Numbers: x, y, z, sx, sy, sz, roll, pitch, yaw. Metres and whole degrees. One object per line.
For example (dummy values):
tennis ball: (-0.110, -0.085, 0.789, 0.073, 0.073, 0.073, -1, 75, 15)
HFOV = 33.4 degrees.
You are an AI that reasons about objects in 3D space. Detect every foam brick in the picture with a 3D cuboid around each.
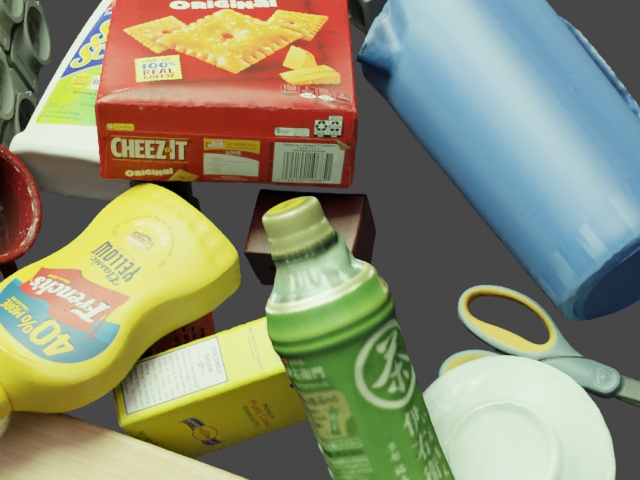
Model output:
foam brick: (-0.005, 0.001, 0.739, 0.078, 0.053, 0.051, 3, 62, 16)

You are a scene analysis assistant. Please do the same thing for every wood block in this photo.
wood block: (-0.113, 0.174, 0.643, 0.206, 0.090, 0.090, 15, 65, 20)

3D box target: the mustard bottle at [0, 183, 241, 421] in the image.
mustard bottle: (-0.145, 0.047, 0.638, 0.096, 0.058, 0.191, 37, 60, 25)

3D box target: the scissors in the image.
scissors: (0.160, 0.099, 0.666, 0.202, 0.016, 0.096, 35, 75, 28)

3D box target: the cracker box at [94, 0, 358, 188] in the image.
cracker box: (-0.061, -0.131, 0.738, 0.164, 0.072, 0.213, 2, 44, -4)

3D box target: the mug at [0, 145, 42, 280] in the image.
mug: (-0.260, -0.008, 0.781, 0.082, 0.117, 0.093, -18, 15, 37)

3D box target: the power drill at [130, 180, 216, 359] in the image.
power drill: (-0.166, 0.014, 0.714, 0.187, 0.057, 0.184, -4, 70, -19)

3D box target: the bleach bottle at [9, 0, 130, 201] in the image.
bleach bottle: (-0.154, -0.153, 0.856, 0.103, 0.068, 0.250, 7, 61, 15)

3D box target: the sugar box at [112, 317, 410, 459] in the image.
sugar box: (-0.032, 0.087, 0.672, 0.176, 0.093, 0.048, -17, 61, 4)

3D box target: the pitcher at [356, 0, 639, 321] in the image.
pitcher: (0.148, -0.072, 0.711, 0.149, 0.145, 0.243, -35, 62, 6)
